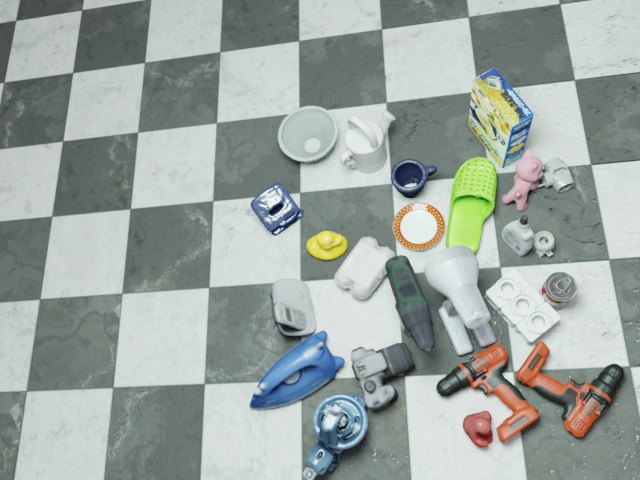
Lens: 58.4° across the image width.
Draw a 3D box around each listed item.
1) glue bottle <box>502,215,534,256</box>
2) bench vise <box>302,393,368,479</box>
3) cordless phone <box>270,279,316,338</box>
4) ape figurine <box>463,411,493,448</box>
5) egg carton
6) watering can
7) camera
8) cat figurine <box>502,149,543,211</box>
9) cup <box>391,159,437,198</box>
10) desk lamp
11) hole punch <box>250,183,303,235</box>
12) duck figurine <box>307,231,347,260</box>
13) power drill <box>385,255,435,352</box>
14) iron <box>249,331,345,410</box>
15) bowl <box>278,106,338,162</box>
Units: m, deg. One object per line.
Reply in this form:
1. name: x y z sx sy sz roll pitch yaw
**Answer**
1. glue bottle: 0.465 -0.020 1.332 0.037 0.173 0.078 -36 68 -2
2. bench vise: 0.033 0.428 1.238 0.121 0.220 0.207 11 74 15
3. cordless phone: -0.078 0.154 1.373 0.094 0.185 0.147 -17 69 5
4. ape figurine: 0.351 0.409 1.250 0.076 0.092 0.078 29 79 19
5. egg carton: 0.113 0.070 1.426 0.107 0.069 0.150 32 80 19
6. watering can: 0.118 -0.264 1.472 0.100 0.194 0.173 24 77 18
7. camera: 0.151 0.302 1.322 0.137 0.101 0.143 -22 68 3
8. cat figurine: 0.501 -0.150 1.399 0.067 0.118 0.128 25 78 18
9. cup: 0.241 -0.152 1.463 0.117 0.095 0.091 -18 69 5
10. desk lamp: 0.322 0.135 1.285 0.118 0.214 0.203 -22 68 3
11. hole punch: -0.113 -0.082 1.511 0.108 0.091 0.101 -37 68 -3
12. duck figurine: 0.013 0.005 1.459 0.104 0.086 0.077 -4 71 10
13. power drill: 0.211 0.156 1.302 0.075 0.209 0.229 -20 69 4
14. iron: -0.076 0.317 1.340 0.258 0.142 0.118 -35 68 -2
15. bowl: -0.027 -0.278 1.570 0.167 0.075 0.167 -3 71 10
